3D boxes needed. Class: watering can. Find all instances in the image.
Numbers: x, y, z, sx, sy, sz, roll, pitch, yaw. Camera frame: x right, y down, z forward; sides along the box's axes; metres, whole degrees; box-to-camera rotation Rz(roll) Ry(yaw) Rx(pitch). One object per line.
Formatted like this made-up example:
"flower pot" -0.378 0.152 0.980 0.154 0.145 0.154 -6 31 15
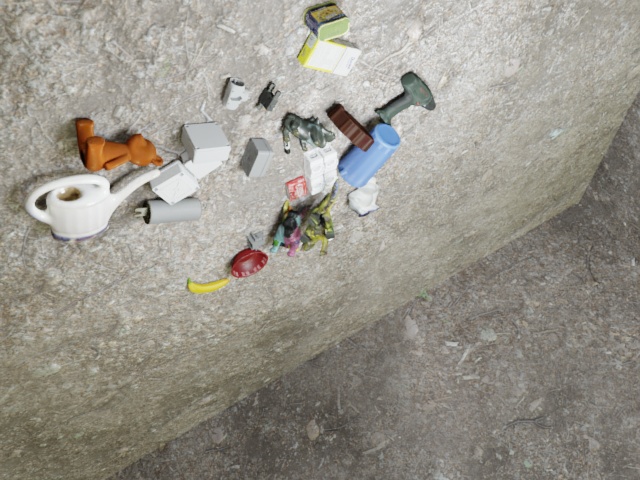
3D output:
"watering can" -0.622 -0.100 1.430 0.350 0.106 0.219 -13 146 -31

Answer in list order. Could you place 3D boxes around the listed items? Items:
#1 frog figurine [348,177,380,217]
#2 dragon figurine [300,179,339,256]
"frog figurine" 0.179 -0.190 2.129 0.138 0.124 0.157 -13 109 -16
"dragon figurine" 0.006 -0.099 1.974 0.122 0.248 0.402 19 119 -10
